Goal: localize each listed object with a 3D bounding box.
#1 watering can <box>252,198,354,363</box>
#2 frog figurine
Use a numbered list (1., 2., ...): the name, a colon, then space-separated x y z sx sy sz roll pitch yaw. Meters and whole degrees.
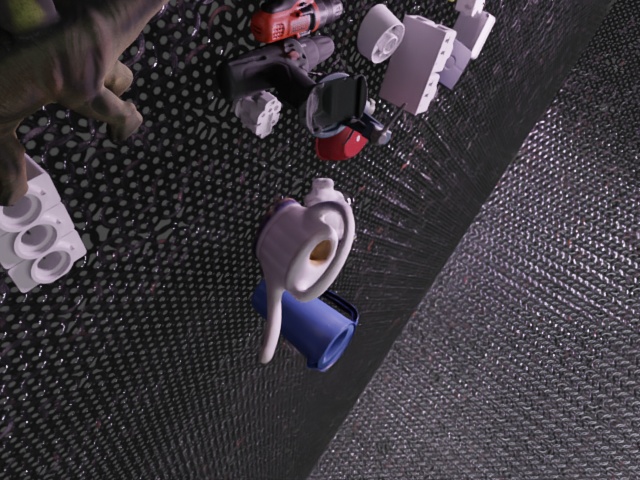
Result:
1. watering can: -0.067 0.056 1.055 0.103 0.347 0.227 32 4 -46
2. frog figurine: 0.004 -0.060 1.186 0.137 0.159 0.123 -17 1 8
